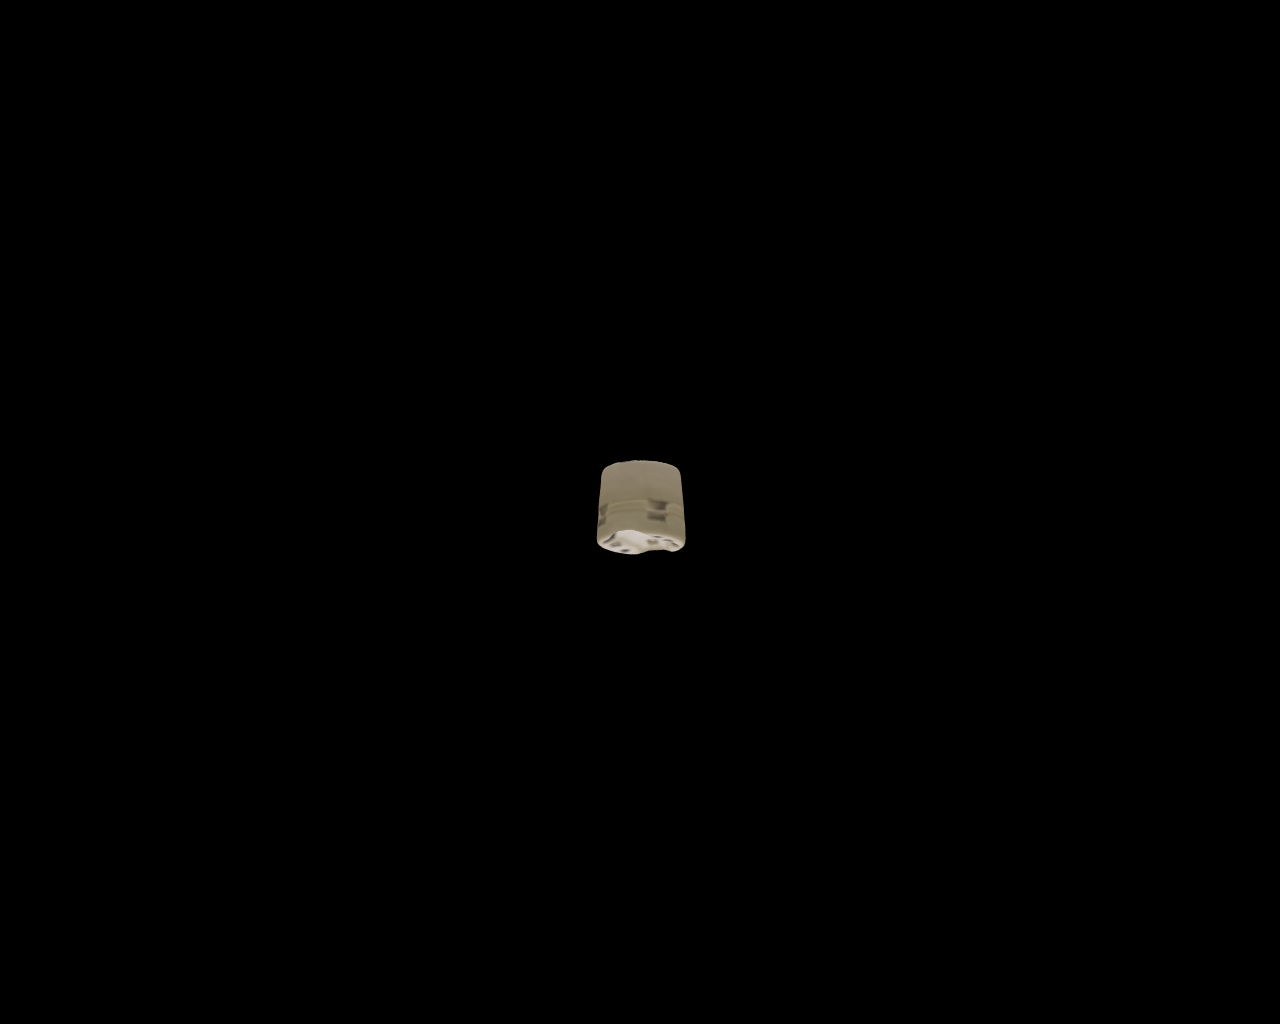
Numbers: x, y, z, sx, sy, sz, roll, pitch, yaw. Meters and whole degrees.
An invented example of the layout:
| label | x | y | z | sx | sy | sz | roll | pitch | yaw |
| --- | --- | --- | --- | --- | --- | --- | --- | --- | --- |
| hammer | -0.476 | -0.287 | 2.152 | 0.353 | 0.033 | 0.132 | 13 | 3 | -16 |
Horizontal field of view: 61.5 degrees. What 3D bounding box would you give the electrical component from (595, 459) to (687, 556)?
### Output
| label | x | y | z | sx | sy | sz | roll | pitch | yaw |
| --- | --- | --- | --- | --- | --- | --- | --- | --- | --- |
| electrical component | 0.001 | -0.003 | 0.650 | 0.055 | 0.047 | 0.055 | 0 | -16 | 0 |
